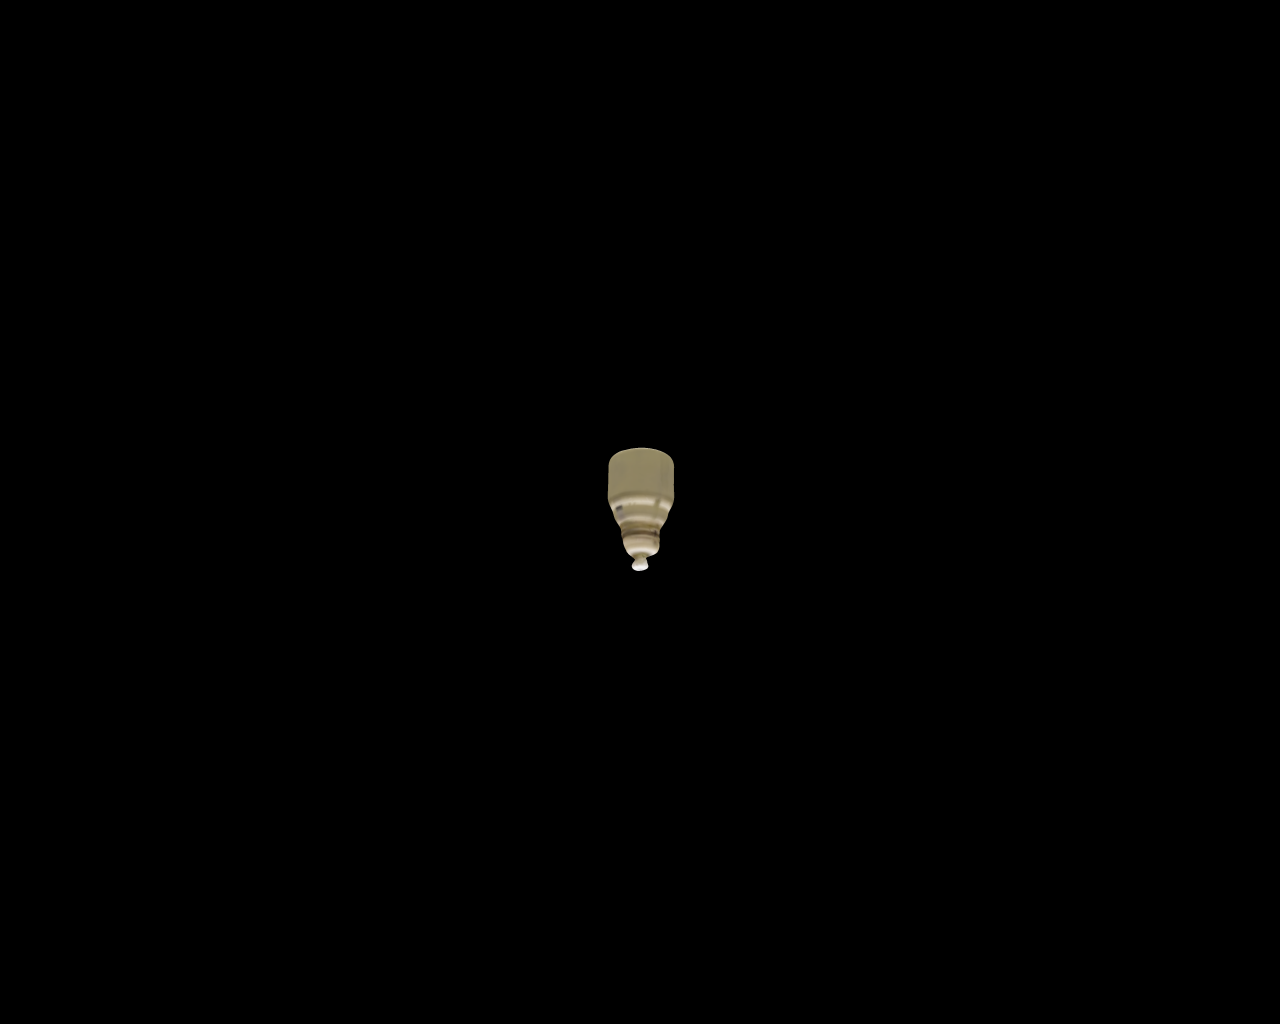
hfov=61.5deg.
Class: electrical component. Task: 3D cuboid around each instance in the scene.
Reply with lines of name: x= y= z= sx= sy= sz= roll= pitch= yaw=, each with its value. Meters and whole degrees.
electrical component: x=0.001 y=-0.003 z=0.650 sx=0.040 sy=0.078 sz=0.040 roll=0 pitch=-18 yaw=0
